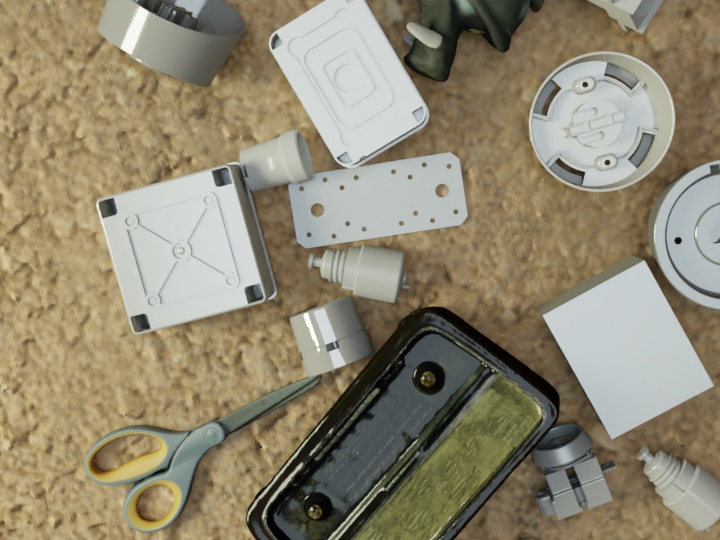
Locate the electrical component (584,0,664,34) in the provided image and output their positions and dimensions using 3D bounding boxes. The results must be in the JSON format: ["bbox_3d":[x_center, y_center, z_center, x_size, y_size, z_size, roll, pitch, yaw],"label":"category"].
[{"bbox_3d":[0.184,-0.207,0.770,0.064,0.081,0.042,36,98,22],"label":"electrical component"}]

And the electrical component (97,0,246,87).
[{"bbox_3d":[-0.138,-0.178,0.783,0.099,0.099,0.064,30,103,1],"label":"electrical component"}]

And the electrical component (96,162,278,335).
[{"bbox_3d":[-0.130,-0.017,0.815,0.109,0.056,0.108,-15,94,5],"label":"electrical component"}]

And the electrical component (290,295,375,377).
[{"bbox_3d":[-0.022,0.049,0.816,0.055,0.055,0.047,-20,90,5],"label":"electrical component"}]

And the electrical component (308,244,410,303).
[{"bbox_3d":[0.000,0.000,0.816,0.078,0.040,0.040,11,96,3],"label":"electrical component"}]

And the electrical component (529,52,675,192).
[{"bbox_3d":[0.172,-0.106,0.782,0.099,0.064,0.099,0,96,4],"label":"electrical component"}]

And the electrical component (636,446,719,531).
[{"bbox_3d":[0.244,0.163,0.816,0.078,0.040,0.040,39,97,-1],"label":"electrical component"}]

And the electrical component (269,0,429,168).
[{"bbox_3d":[-0.007,-0.140,0.795,0.078,0.057,0.113,-30,93,6],"label":"electrical component"}]

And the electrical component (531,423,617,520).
[{"bbox_3d":[0.159,0.151,0.819,0.066,0.048,0.055,-22,102,6],"label":"electrical component"}]

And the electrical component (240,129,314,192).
[{"bbox_3d":[-0.063,-0.081,0.814,0.046,0.040,0.040,-15,94,11],"label":"electrical component"}]

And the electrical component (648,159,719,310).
[{"bbox_3d":[0.264,-0.028,0.786,0.108,0.060,0.108,0,96,4],"label":"electrical component"}]
